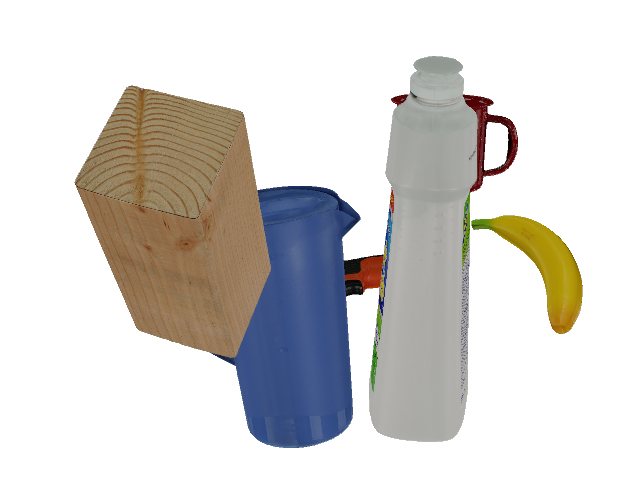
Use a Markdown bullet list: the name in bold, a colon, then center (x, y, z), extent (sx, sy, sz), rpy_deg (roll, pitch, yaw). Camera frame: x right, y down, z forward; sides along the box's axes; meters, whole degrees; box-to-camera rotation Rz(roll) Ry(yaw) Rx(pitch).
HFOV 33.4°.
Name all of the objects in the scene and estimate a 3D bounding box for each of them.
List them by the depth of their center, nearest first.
- **bleach bottle**: center (0.068, 0.003, 0.679), extent (0.068, 0.251, 0.102), rpy_deg (4, 31, 6)
- **wood block**: center (-0.100, -0.006, 0.787), extent (0.090, 0.090, 0.206), rpy_deg (15, -29, 12)
- **mug**: center (0.122, -0.088, 0.979), extent (0.117, 0.081, 0.093), rpy_deg (4, 15, 13)
- **pitcher**: center (-0.044, 0.075, 1.048), extent (0.144, 0.243, 0.149), rpy_deg (-19, 21, -34)
- **banana**: center (0.231, 0.026, 1.116), extent (0.069, 0.037, 0.198), rpy_deg (-30, 38, -1)
- **power drill**: center (0.056, 0.054, 1.239), extent (0.187, 0.057, 0.184), rpy_deg (-2, 28, 2)
